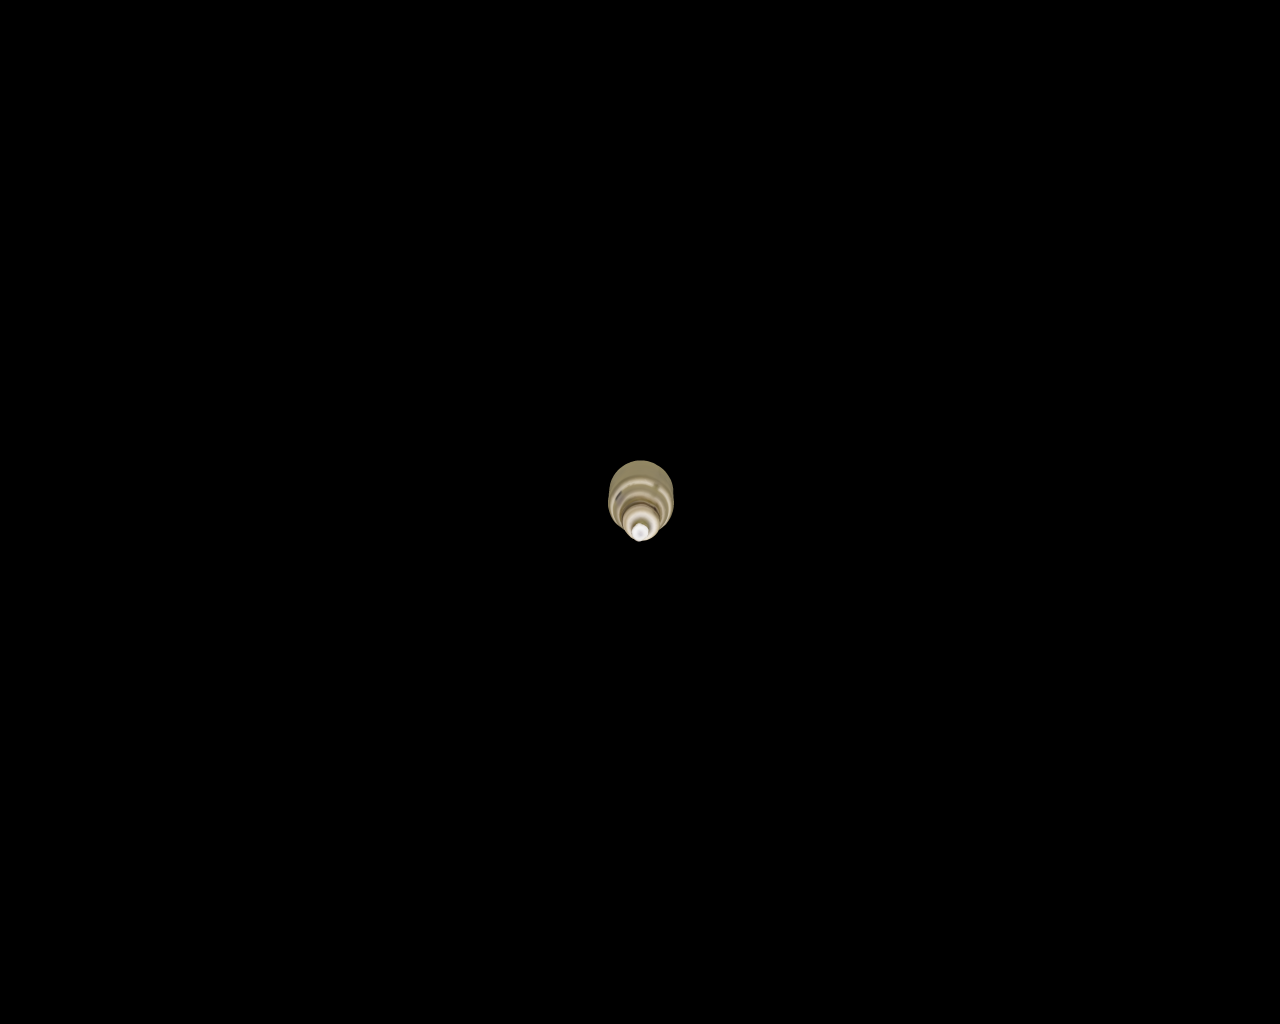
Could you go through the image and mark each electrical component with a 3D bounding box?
[{"bbox_3d":[0.001,-0.003,0.650,0.040,0.040,0.078,0,23,0],"label":"electrical component"}]
